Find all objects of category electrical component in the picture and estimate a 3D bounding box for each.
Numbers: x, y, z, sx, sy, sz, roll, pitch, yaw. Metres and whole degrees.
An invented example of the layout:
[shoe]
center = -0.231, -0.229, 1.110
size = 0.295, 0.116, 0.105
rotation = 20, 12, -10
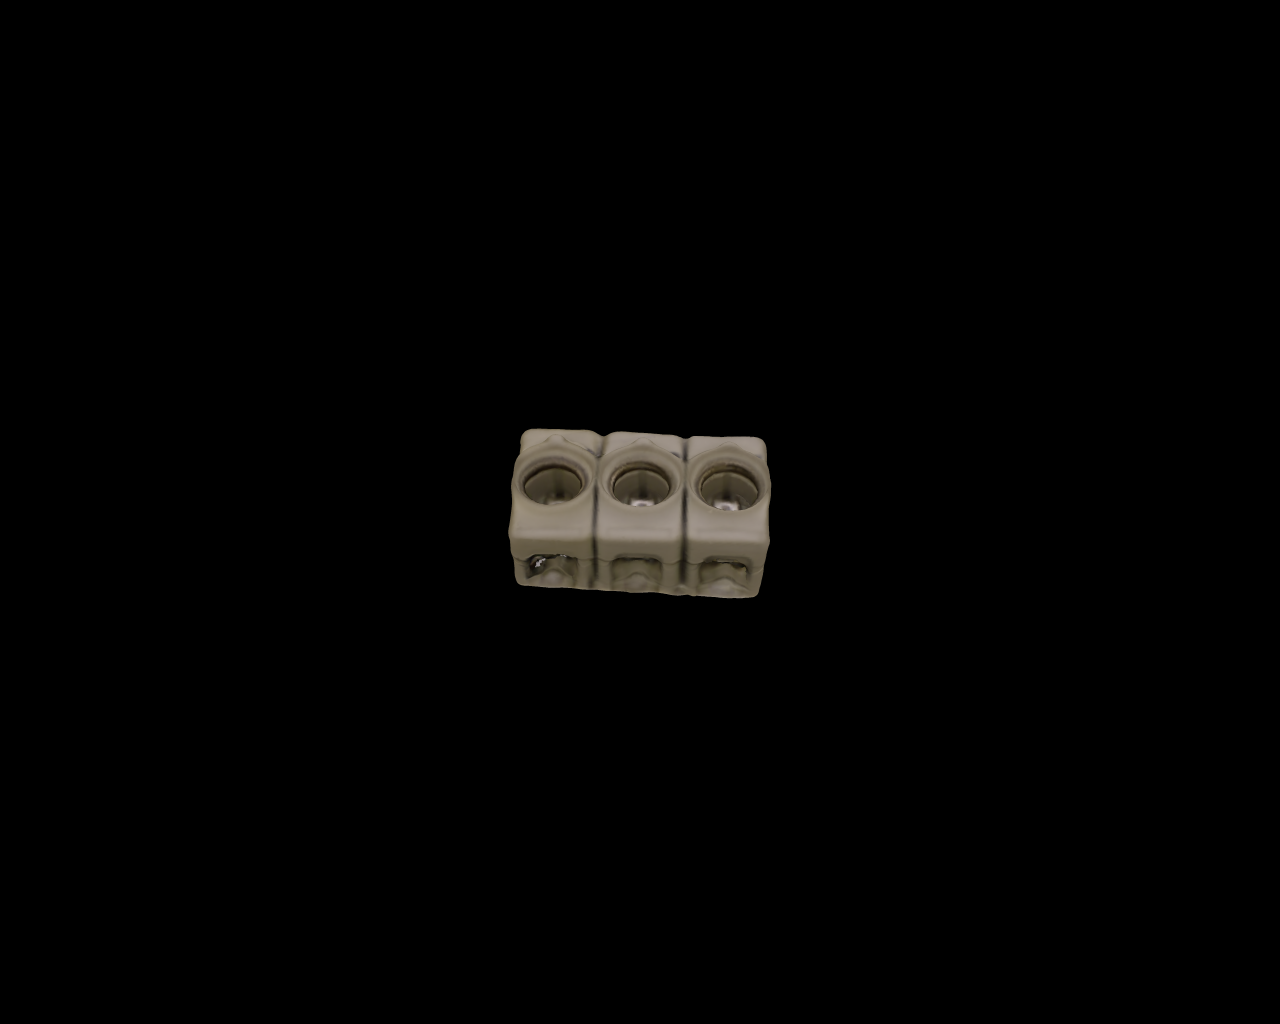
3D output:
[electrical component]
center = 0.001, -0.003, 0.650
size = 0.150, 0.090, 0.061
rotation = 2, -40, 2
